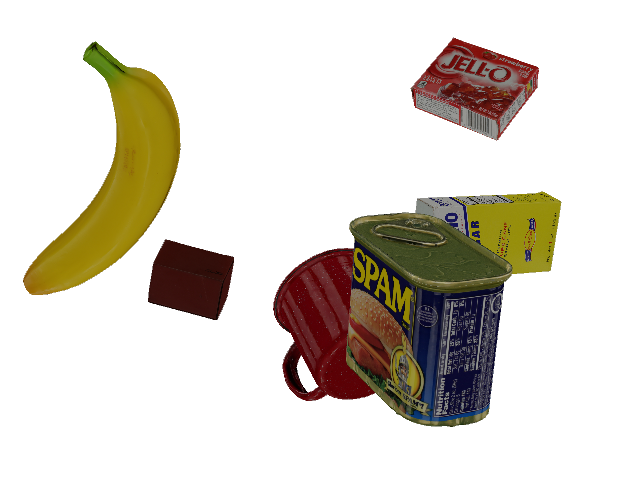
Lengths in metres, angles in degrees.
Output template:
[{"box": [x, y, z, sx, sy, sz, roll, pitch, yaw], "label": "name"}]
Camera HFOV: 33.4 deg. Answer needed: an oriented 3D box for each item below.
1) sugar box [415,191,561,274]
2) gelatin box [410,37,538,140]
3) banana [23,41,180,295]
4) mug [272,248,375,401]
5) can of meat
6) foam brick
[{"box": [0.195, -0.005, 1.260, 0.176, 0.093, 0.048, -5, 21, -25], "label": "sugar box"}, {"box": [0.137, -0.136, 0.946, 0.089, 0.073, 0.030, 26, -29, 26], "label": "gelatin box"}, {"box": [-0.127, -0.033, 0.645, 0.069, 0.198, 0.037, 18, 38, -10], "label": "banana"}, {"box": [0.013, 0.075, 0.821, 0.093, 0.117, 0.081, 26, 24, -41], "label": "mug"}, {"box": [0.053, 0.041, 0.572, 0.057, 0.084, 0.102, -6, 22, -23], "label": "can of meat"}, {"box": [-0.136, 0.041, 1.122, 0.078, 0.051, 0.053, 15, 31, 2], "label": "foam brick"}]
